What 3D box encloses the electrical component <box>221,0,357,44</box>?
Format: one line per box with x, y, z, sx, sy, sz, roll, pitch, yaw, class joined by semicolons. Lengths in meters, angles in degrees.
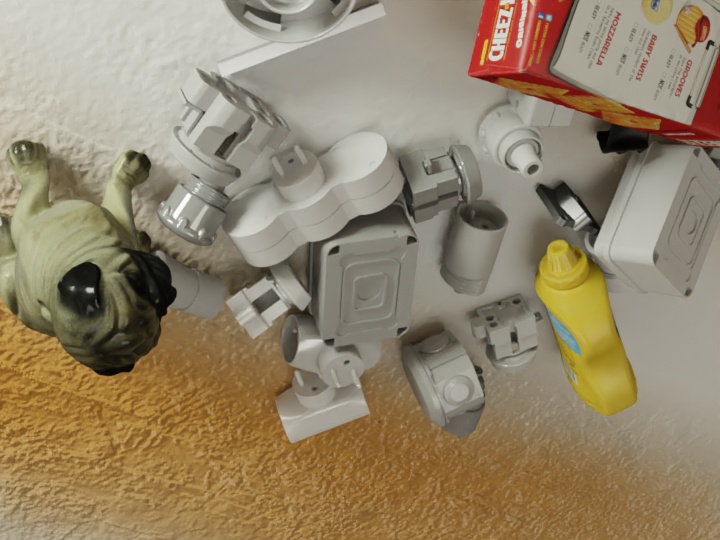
-0.045;-0.198;0.692;0.099;0.064;0.099;-2;136;-2;electrical component

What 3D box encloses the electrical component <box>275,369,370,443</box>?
-0.038;0.111;0.966;0.077;0.043;0.079;-20;134;-2;electrical component

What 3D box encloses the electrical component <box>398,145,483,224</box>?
0.063;-0.070;0.840;0.055;0.048;0.066;-17;150;-5;electrical component

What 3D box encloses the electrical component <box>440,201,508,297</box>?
0.093;-0.013;0.905;0.043;0.043;0.081;-2;130;-19;electrical component

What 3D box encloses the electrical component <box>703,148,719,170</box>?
0.317;-0.105;0.907;0.077;0.044;0.079;-6;131;-15;electrical component

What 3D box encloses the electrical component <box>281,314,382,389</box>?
-0.020;0.073;0.913;0.077;0.079;0.044;5;126;-24;electrical component

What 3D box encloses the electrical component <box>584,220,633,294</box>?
0.227;-0.012;0.956;0.045;0.045;0.055;-26;134;2;electrical component

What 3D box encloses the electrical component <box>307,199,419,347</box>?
0.000;0.000;0.872;0.078;0.057;0.113;-8;132;-14;electrical component

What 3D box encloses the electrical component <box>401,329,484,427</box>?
0.073;0.097;0.971;0.051;0.080;0.080;-24;134;-6;electrical component

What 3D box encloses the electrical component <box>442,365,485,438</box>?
0.101;0.124;1.031;0.040;0.040;0.078;0;129;-21;electrical component

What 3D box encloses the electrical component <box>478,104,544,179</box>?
0.122;-0.095;0.830;0.048;0.062;0.048;-10;132;-12;electrical component

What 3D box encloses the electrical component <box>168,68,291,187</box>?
-0.097;-0.096;0.749;0.078;0.058;0.057;27;111;-35;electrical component

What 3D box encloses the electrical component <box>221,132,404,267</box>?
-0.042;-0.063;0.803;0.138;0.052;0.073;-27;134;4;electrical component

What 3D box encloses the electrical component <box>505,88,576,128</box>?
0.124;-0.152;0.792;0.076;0.047;0.083;-2;130;-16;electrical component

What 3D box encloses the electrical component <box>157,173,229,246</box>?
-0.117;-0.052;0.794;0.048;0.048;0.062;31;94;-38;electrical component

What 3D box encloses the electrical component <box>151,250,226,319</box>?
-0.139;0.015;0.845;0.065;0.044;0.044;21;120;-39;electrical component

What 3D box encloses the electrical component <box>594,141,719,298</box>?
0.251;-0.042;0.893;0.078;0.057;0.113;37;72;-40;electrical component

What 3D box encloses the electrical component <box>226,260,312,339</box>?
-0.073;0.023;0.866;0.055;0.066;0.048;-36;93;0;electrical component

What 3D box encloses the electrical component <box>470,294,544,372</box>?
0.137;0.060;0.986;0.066;0.048;0.055;-19;126;-4;electrical component
